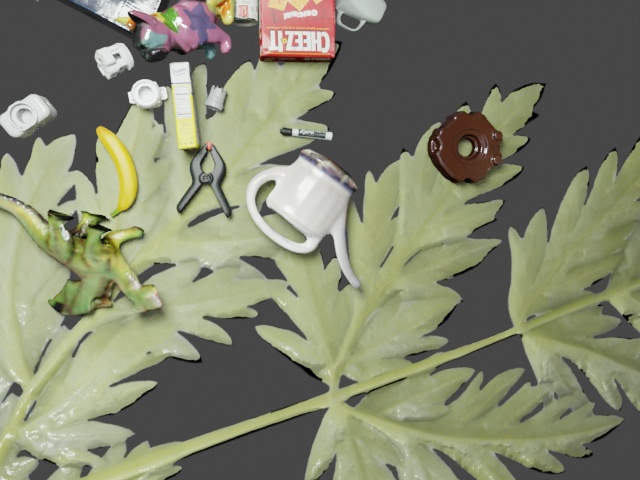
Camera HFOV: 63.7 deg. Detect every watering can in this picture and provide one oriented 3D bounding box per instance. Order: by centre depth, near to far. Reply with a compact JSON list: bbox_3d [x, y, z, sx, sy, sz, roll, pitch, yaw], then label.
[{"bbox_3d":[0.004,-0.059,1.169,0.346,0.104,0.224,36,89,-11],"label":"watering can"}]

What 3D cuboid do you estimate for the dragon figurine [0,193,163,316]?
[{"bbox_3d":[-0.525,0.056,1.098,0.410,0.123,0.240,16,102,-2],"label":"dragon figurine"}]
